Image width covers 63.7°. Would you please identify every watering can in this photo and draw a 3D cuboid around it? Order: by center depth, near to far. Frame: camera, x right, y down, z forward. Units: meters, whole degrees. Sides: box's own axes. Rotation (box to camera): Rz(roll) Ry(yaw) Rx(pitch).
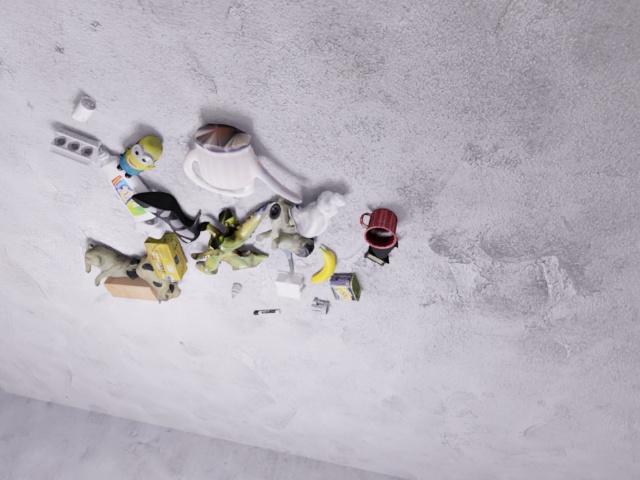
[{"bbox_3d":[-0.215,-0.202,1.406,0.348,0.106,0.219,10,137,9],"label":"watering can"}]

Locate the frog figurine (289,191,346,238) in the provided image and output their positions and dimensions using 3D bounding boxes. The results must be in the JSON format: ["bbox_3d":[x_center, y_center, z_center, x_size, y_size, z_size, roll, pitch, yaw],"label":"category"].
[{"bbox_3d":[0.004,-0.074,1.470,0.159,0.124,0.136,-12,165,17],"label":"frog figurine"}]

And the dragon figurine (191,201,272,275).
[{"bbox_3d":[-0.263,0.016,1.690,0.407,0.125,0.239,-23,146,19],"label":"dragon figurine"}]
